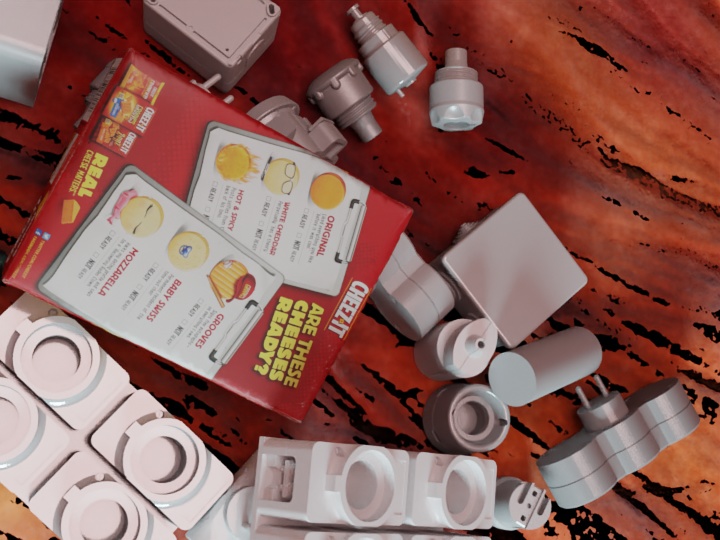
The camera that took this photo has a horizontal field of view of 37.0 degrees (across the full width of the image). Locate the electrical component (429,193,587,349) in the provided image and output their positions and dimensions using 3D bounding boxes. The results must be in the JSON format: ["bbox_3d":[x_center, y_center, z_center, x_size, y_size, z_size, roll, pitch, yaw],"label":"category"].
[{"bbox_3d":[0.112,0.003,0.836,0.100,0.048,0.099,-39,94,-19],"label":"electrical component"}]

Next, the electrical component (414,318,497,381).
[{"bbox_3d":[0.074,0.059,0.798,0.043,0.081,0.043,3,81,-17],"label":"electrical component"}]

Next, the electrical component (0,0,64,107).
[{"bbox_3d":[-0.235,-0.165,0.721,0.057,0.113,0.078,16,77,-17],"label":"electrical component"}]

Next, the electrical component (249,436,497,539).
[{"bbox_3d":[0.017,0.174,0.730,0.186,0.060,0.105,15,76,-44],"label":"electrical component"}]

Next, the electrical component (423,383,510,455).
[{"bbox_3d":[0.081,0.112,0.810,0.055,0.047,0.055,3,81,-17],"label":"electrical component"}]

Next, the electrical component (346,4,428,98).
[{"bbox_3d":[0.018,-0.173,0.839,0.040,0.040,0.078,-41,95,-19],"label":"electrical component"}]

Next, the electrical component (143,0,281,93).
[{"bbox_3d":[-0.115,-0.186,0.792,0.096,0.061,0.061,38,73,0],"label":"electrical component"}]

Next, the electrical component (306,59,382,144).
[{"bbox_3d":[-0.007,-0.127,0.823,0.048,0.048,0.062,-39,101,-19],"label":"electrical component"}]

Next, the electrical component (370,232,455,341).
[{"bbox_3d":[0.000,0.000,0.799,0.074,0.052,0.138,-42,95,-19],"label":"electrical component"}]

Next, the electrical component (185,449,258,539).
[{"bbox_3d":[-0.076,0.166,0.735,0.043,0.079,0.077,43,72,-5],"label":"electrical component"}]

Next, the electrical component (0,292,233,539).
[{"bbox_3d":[-0.188,0.114,0.719,0.186,0.060,0.105,45,72,-6],"label":"electrical component"}]

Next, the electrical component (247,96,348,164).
[{"bbox_3d":[-0.057,-0.090,0.789,0.078,0.058,0.057,-42,77,15],"label":"electrical component"}]

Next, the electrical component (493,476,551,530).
[{"bbox_3d":[0.118,0.177,0.812,0.040,0.046,0.040,3,81,-17],"label":"electrical component"}]

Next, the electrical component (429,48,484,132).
[{"bbox_3d":[0.076,-0.144,0.851,0.043,0.043,0.062,3,80,-17],"label":"electrical component"}]

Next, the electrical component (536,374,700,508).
[{"bbox_3d":[0.195,0.119,0.841,0.138,0.052,0.073,-29,91,-19],"label":"electrical component"}]

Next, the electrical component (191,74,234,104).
[{"bbox_3d":[-0.123,-0.109,0.764,0.076,0.047,0.083,-41,123,-19],"label":"electrical component"}]

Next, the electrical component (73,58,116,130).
[{"bbox_3d":[-0.181,-0.122,0.772,0.035,0.035,0.061,41,74,-8],"label":"electrical component"}]
